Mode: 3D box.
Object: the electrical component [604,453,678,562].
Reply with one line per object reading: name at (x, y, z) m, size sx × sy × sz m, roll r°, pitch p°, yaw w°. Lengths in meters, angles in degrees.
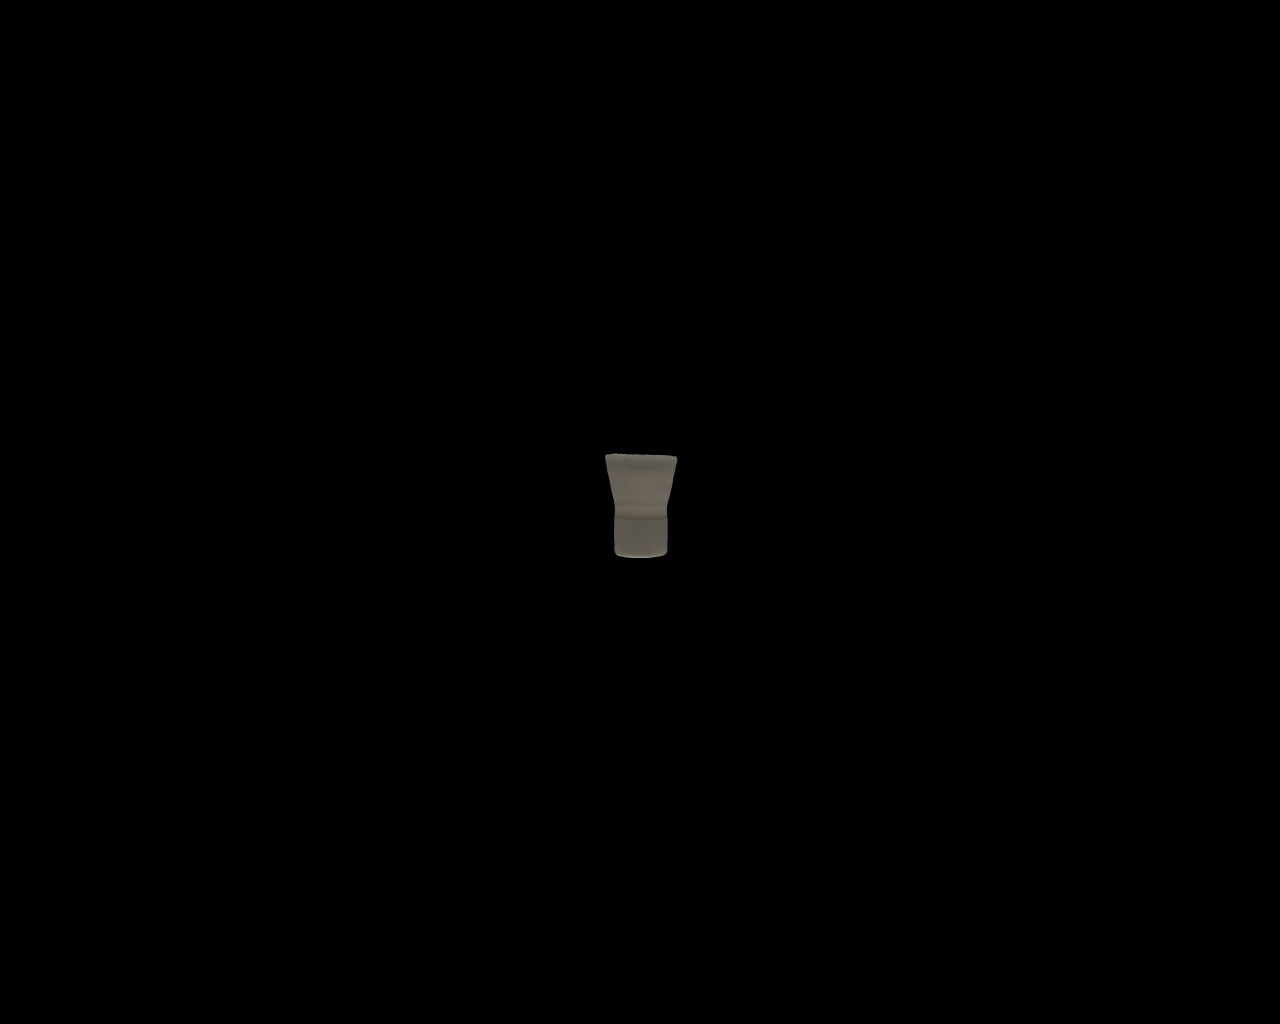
electrical component at (0.001, -0.003, 0.650) m, size 0.044 × 0.065 × 0.044 m, roll 0°, pitch 4°, yaw 0°
